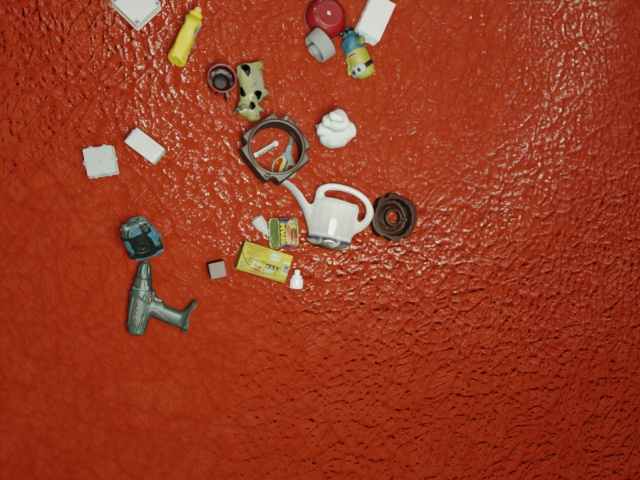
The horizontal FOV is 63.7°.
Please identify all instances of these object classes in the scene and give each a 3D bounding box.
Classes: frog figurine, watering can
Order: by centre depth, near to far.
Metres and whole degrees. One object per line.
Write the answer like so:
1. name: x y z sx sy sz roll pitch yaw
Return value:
1. frog figurine: 0.059 -0.373 1.734 0.137 0.159 0.123 7 90 -15
2. watering can: 0.005 -0.088 1.749 0.347 0.103 0.225 12 85 -2
